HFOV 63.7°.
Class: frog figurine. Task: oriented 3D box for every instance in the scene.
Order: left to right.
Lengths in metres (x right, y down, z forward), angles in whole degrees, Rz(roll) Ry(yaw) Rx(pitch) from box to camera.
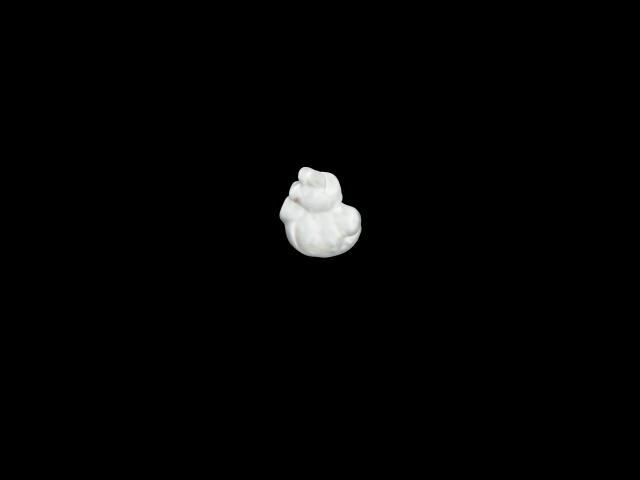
[{"bbox_3d":[0.003,-0.043,0.850,0.138,0.125,0.156,21,-22,9],"label":"frog figurine"}]
